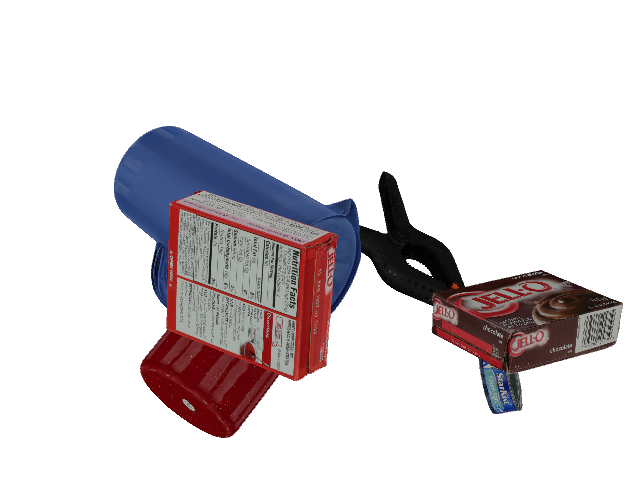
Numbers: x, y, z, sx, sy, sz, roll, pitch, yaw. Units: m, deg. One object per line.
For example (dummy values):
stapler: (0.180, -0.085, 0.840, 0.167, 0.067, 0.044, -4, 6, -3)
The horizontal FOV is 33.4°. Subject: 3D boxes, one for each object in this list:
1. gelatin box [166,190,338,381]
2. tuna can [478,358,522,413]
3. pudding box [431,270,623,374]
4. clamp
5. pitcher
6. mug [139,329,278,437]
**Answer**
gelatin box: (-0.036, 0.022, 0.540, 0.089, 0.073, 0.030, 17, 26, 30)
tuna can: (0.214, 0.163, 1.272, 0.034, 0.086, 0.086, -13, -4, 16)
pudding box: (0.154, 0.059, 0.801, 0.113, 0.039, 0.090, -8, 20, -31)
clamp: (0.073, 0.006, 1.189, 0.164, 0.036, 0.210, -16, 51, -34)
pitcher: (-0.095, -0.008, 1.030, 0.243, 0.145, 0.148, 33, 34, 33)
mug: (-0.080, 0.082, 0.757, 0.117, 0.081, 0.093, 9, -37, 47)
